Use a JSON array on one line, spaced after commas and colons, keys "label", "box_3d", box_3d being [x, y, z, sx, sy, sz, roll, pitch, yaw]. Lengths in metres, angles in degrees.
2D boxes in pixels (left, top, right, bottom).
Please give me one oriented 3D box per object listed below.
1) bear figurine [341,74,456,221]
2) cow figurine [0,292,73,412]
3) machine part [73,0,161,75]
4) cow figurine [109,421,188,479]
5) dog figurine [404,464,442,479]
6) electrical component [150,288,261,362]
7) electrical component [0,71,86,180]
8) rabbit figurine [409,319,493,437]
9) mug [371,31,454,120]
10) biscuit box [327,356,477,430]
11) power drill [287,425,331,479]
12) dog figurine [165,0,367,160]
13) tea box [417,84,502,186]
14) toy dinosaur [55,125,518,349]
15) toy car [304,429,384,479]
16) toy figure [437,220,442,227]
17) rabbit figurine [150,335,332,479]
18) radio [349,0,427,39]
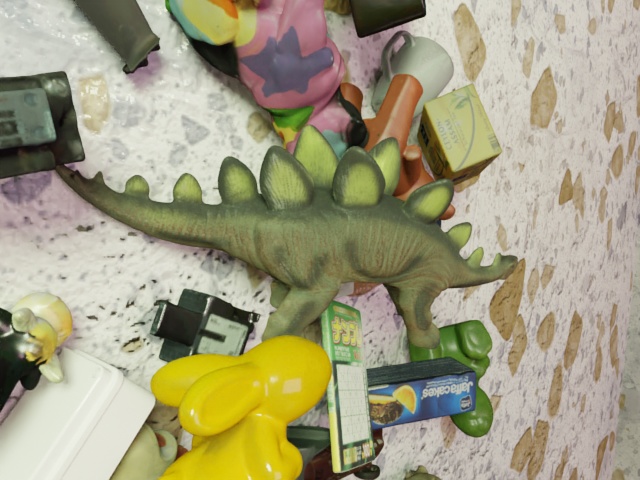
[{"label": "bear figurine", "box_3d": [0.099, -0.101, 0.682, 0.195, 0.120, 0.132, 26, 72, -49]}, {"label": "cow figurine", "box_3d": [-0.229, 0.091, 0.346, 0.167, 0.098, 0.068, -42, 118, -37]}, {"label": "machine part", "box_3d": [-0.174, -0.198, 0.415, 0.084, 0.039, 0.138, -54, 130, -36]}, {"label": "cow figurine", "box_3d": [-0.150, 0.244, 0.472, 0.127, 0.086, 0.194, -30, 118, -50]}, {"label": "dog figurine", "box_3d": [0.135, 0.397, 0.783, 0.121, 0.172, 0.190, -35, 131, 9]}, {"label": "electrical component", "box_3d": [-0.118, 0.087, 0.510, 0.119, 0.048, 0.075, 26, 75, -47]}, {"label": "electrical component", "box_3d": [-0.213, -0.064, 0.315, 0.115, 0.134, 0.058, -27, 116, -46]}, {"label": "rabbit figurine", "box_3d": [0.213, 0.221, 0.846, 0.159, 0.121, 0.170, 63, 12, -78]}, {"label": "mug", "box_3d": [0.114, -0.212, 0.714, 0.107, 0.081, 0.109, -55, 137, -16]}, {"label": "biscuit box", "box_3d": [0.113, 0.205, 0.721, 0.203, 0.063, 0.059, -2, 98, -22]}, {"label": "power drill", "box_3d": [-0.026, 0.303, 0.556, 0.232, 0.086, 0.207, 22, 71, -65]}, {"label": "dog figurine", "box_3d": [-0.045, -0.151, 0.518, 0.192, 0.109, 0.219, -2, 125, -9]}, {"label": "tea box", "box_3d": [0.183, -0.132, 0.730, 0.169, 0.068, 0.098, 26, 42, -81]}, {"label": "toy dinosaur", "box_3d": [-0.001, -0.002, 0.500, 0.471, 0.105, 0.198, 3, 113, -20]}, {"label": "toy car", "box_3d": [0.030, 0.284, 0.705, 0.202, 0.053, 0.089, 9, 84, -48]}, {"label": "toy figure", "box_3d": [0.149, 0.016, 0.802, 0.064, 0.058, 0.154, -2, 101, -43]}, {"label": "rabbit figurine", "box_3d": [-0.060, 0.150, 0.433, 0.162, 0.122, 0.173, 40, 73, -29]}, {"label": "radio", "box_3d": [0.069, -0.305, 0.581, 0.230, 0.073, 0.131, -72, 148, -62]}]
